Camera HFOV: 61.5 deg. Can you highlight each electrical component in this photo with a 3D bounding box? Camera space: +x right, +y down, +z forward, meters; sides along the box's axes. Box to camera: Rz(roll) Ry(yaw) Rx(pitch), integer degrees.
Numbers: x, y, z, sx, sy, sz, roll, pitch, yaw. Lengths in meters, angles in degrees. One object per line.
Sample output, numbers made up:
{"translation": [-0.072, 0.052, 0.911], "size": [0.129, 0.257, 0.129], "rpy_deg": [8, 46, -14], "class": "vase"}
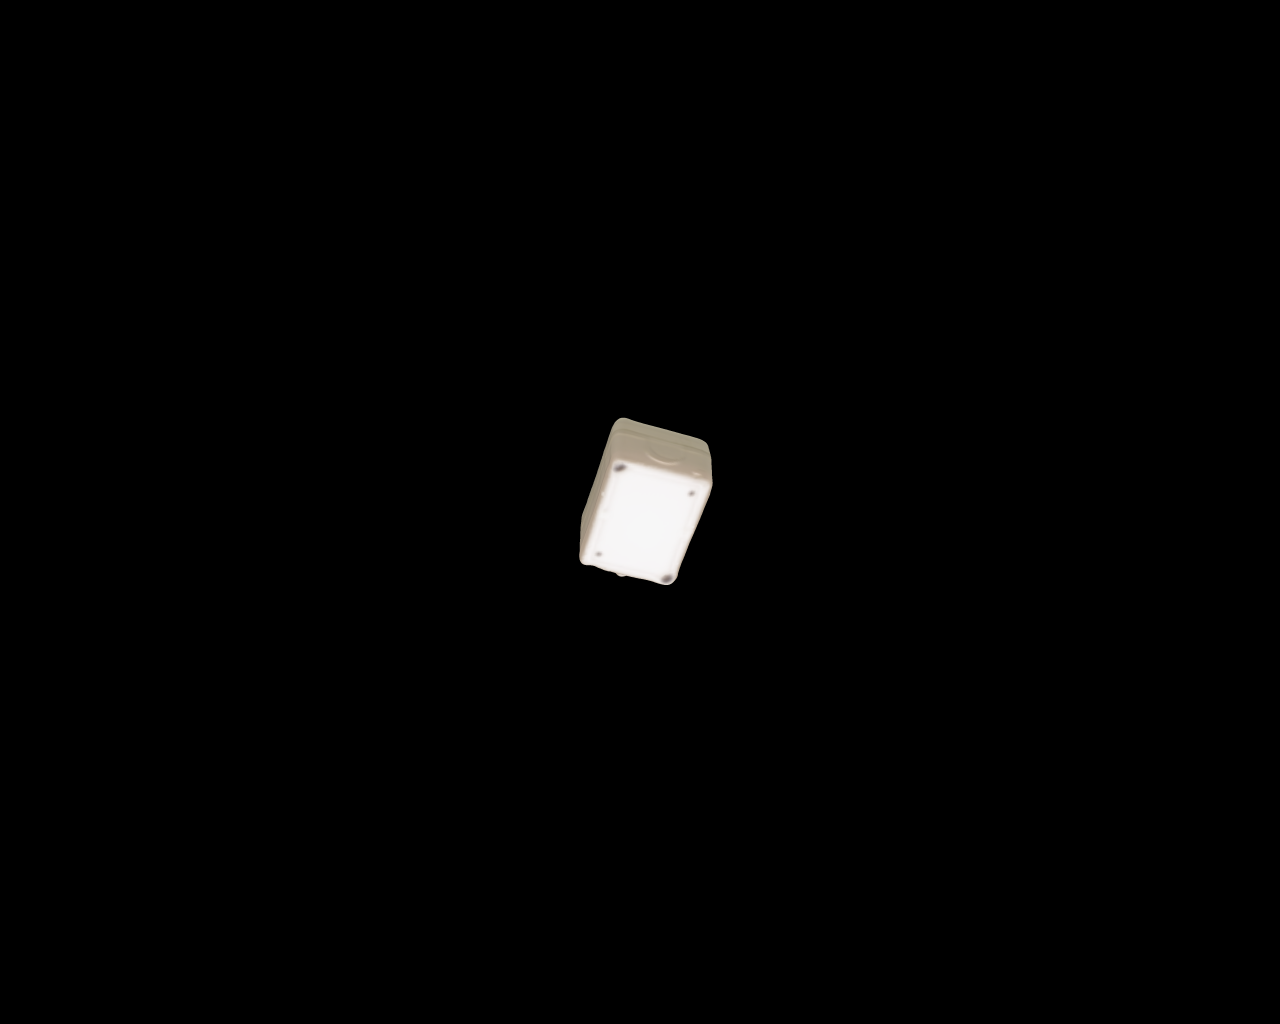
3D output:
{"translation": [0.001, -0.003, 0.650], "size": [0.062, 0.096, 0.061], "rpy_deg": [15, 32, -9], "class": "electrical component"}
